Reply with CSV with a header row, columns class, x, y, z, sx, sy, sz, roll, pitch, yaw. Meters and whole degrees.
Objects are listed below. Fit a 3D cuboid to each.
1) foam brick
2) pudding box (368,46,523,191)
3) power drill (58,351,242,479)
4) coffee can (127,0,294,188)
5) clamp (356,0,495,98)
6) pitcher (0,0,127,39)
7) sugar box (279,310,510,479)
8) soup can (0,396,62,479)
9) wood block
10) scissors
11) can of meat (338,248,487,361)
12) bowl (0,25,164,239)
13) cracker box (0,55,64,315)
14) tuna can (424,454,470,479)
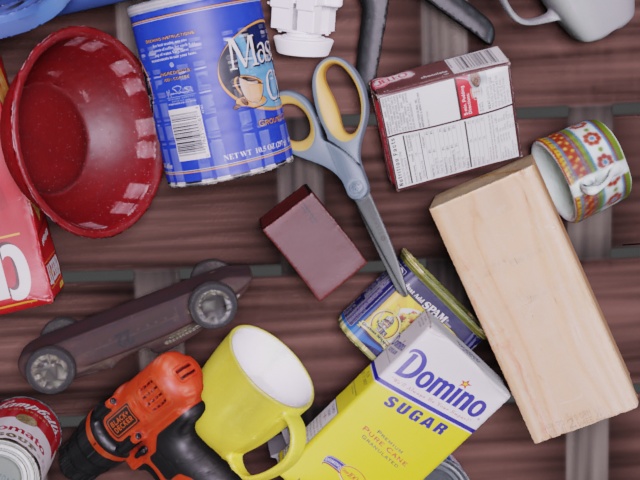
class,x,y,z,sx,sy,sz,roll,pitch,yaw
foam brick,-0.006,0.001,0.883,0.053,0.051,0.078,-37,101,1
pudding box,0.103,-0.098,0.869,0.113,0.039,0.090,-14,122,0
power drill,-0.118,0.202,0.857,0.187,0.057,0.185,52,127,4
coffee can,-0.084,-0.120,0.829,0.103,0.103,0.140,-12,101,-3
clamp,0.052,-0.203,0.859,0.120,0.039,0.171,-33,101,0
pitcher,-0.227,-0.213,0.783,0.242,0.145,0.149,-11,94,-6
sugar box,0.059,0.151,0.867,0.093,0.048,0.176,42,102,-12
soup can,-0.252,0.175,0.868,0.068,0.102,0.068,-1,100,-5
wood block,0.173,0.045,0.867,0.090,0.090,0.206,-23,95,14
scissors,0.011,-0.047,0.871,0.096,0.016,0.202,-8,92,16
can of meat,0.078,0.072,0.900,0.102,0.057,0.084,44,96,-10
bowl,-0.192,-0.080,0.824,0.055,0.161,0.162,-3,103,33
cracker box,-0.311,-0.038,0.841,0.164,0.072,0.214,-13,101,-3
tuna can,0.090,0.224,0.939,0.086,0.034,0.086,-1,100,-4
